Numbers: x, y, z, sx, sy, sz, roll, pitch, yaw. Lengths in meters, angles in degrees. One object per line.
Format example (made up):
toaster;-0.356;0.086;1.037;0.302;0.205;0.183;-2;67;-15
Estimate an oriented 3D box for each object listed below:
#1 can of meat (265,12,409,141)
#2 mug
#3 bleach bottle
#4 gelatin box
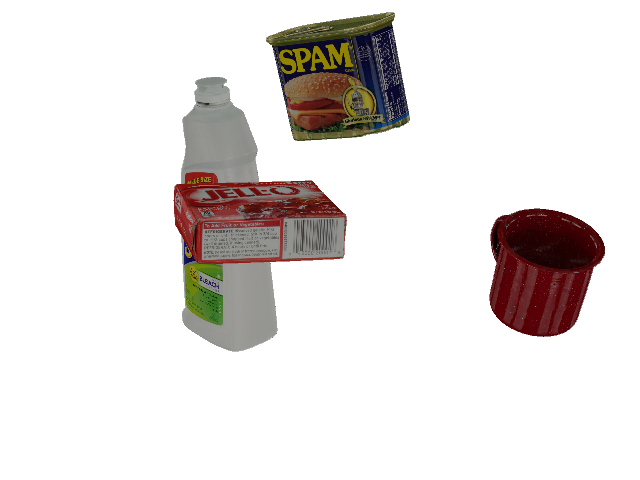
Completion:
can of meat;0.015;-0.126;0.828;0.102;0.084;0.057;1;22;37
mug;0.190;0.024;0.954;0.093;0.081;0.117;-17;42;-27
bleach bottle;-0.094;-0.027;0.988;0.067;0.251;0.103;-21;30;-34
gelatin box;-0.037;-0.013;0.625;0.089;0.030;0.073;-2;19;-16
